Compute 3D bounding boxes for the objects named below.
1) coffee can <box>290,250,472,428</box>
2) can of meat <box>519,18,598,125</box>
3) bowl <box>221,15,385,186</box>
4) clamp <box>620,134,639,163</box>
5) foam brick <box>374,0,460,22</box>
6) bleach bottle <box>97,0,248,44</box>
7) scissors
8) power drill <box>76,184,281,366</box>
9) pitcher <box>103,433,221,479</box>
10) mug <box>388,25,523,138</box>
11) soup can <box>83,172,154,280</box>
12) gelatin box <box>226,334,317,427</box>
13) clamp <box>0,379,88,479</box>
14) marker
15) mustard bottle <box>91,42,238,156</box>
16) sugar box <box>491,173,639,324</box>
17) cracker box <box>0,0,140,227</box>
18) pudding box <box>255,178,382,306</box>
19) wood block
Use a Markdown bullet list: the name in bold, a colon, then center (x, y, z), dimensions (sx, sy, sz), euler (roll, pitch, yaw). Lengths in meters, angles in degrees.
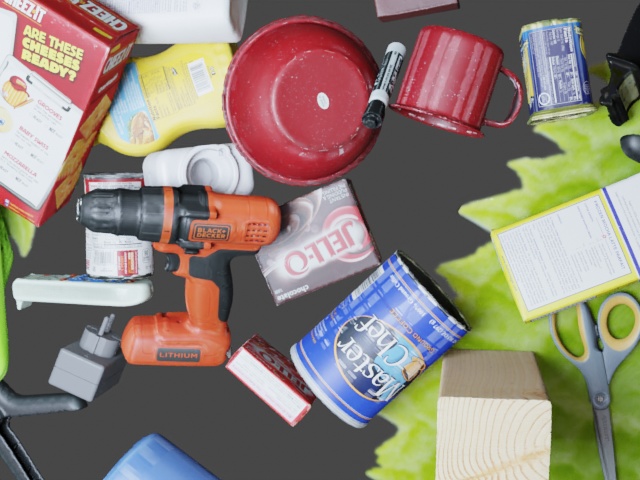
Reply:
- **coffee can**: center (0.057, 0.093, 1.006), dimensions (0.140, 0.102, 0.103), euler (-43, 88, 9)
- **can of meat**: center (0.212, -0.151, 0.962), dimensions (0.057, 0.102, 0.084), euler (-9, 92, 8)
- **bowl**: center (-0.007, -0.129, 0.989), dimensions (0.162, 0.055, 0.162), euler (-2, 97, -16)
- **clamp**: center (0.377, -0.062, 0.961), dimensions (0.210, 0.036, 0.164), euler (48, 69, -10)
- **foam brick**: center (0.089, -0.237, 0.996), dimensions (0.078, 0.051, 0.053), euler (-7, 95, 9)
- **bleach bottle**: center (-0.195, -0.236, 1.001), dimensions (0.251, 0.068, 0.102), euler (3, 78, 12)
- **scissors**: center (0.283, 0.137, 1.020), dimensions (0.096, 0.016, 0.202), euler (-23, 92, 10)
- **power drill**: center (-0.139, 0.033, 0.996), dimensions (0.184, 0.057, 0.188), euler (4, 127, -14)
- **pitcher**: center (-0.111, 0.310, 1.046), dimensions (0.243, 0.145, 0.149), euler (39, 87, 7)
- **mug**: center (0.131, -0.143, 0.982), dimensions (0.117, 0.093, 0.081), euler (18, 92, 0)
- **soup can**: center (-0.197, -0.015, 1.051), dimensions (0.068, 0.068, 0.102), euler (0, 96, 8)
- **gelatin box**: center (-0.043, 0.135, 1.039), dimensions (0.089, 0.073, 0.030), euler (40, 99, 3)
- **clamp**: center (-0.332, 0.195, 1.105), dimensions (0.171, 0.039, 0.120), euler (16, 91, 11)
- **marker**: center (0.059, -0.142, 0.981), dimensions (0.020, 0.121, 0.020), euler (10, 135, 10)
- **mustard bottle**: center (-0.164, -0.134, 1.039), dimensions (0.192, 0.058, 0.096), euler (-19, 88, 9)
- **sugar box**: center (0.256, 0.004, 0.991), dimensions (0.176, 0.048, 0.093), euler (-21, 78, 7)
- **cracker box**: center (-0.280, -0.142, 0.982), dimensions (0.164, 0.072, 0.214), euler (32, 123, 1)
- **pudding box**: center (-0.007, 0.001, 1.038), dimensions (0.113, 0.039, 0.090), euler (-22, 92, 10)
- **wood block**: center (0.151, 0.160, 0.945), dimensions (0.091, 0.206, 0.090), euler (2, 95, 8)
